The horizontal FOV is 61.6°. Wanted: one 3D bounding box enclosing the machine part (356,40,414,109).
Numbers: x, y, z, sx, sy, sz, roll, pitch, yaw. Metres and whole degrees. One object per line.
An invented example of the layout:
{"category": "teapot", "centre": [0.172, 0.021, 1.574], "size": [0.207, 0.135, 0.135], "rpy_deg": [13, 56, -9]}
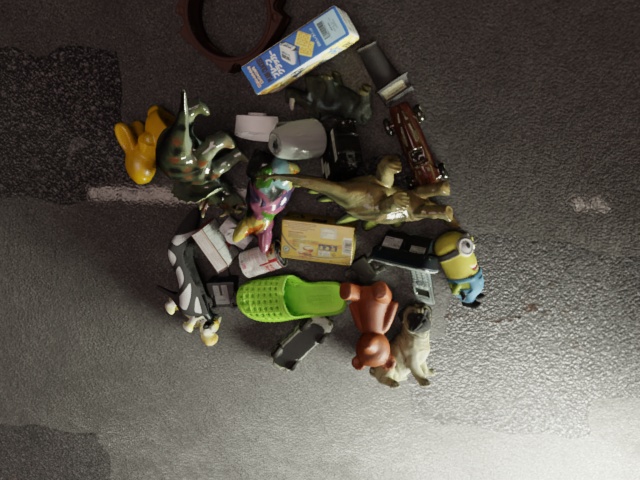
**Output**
{"category": "machine part", "centre": [0.130, -0.351, 1.119], "size": [0.084, 0.039, 0.138], "rpy_deg": [-33, 102, 27]}

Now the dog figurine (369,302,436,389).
{"category": "dog figurine", "centre": [0.192, 0.246, 1.294], "size": [0.172, 0.121, 0.190], "rpy_deg": [-8, 93, 10]}

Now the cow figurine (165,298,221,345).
{"category": "cow figurine", "centre": [-0.307, 0.188, 1.376], "size": [0.098, 0.068, 0.167], "rpy_deg": [-42, 98, 14]}

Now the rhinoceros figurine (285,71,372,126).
{"category": "rhinoceros figurine", "centre": [0.020, -0.299, 1.144], "size": [0.190, 0.073, 0.112], "rpy_deg": [16, 121, 3]}

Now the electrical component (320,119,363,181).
{"category": "electrical component", "centre": [0.043, -0.178, 1.141], "size": [0.058, 0.134, 0.115], "rpy_deg": [-1, 73, -14]}

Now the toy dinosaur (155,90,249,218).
{"category": "toy dinosaur", "centre": [-0.270, -0.172, 1.123], "size": [0.192, 0.404, 0.131], "rpy_deg": [-39, 69, 1]}

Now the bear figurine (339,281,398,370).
{"category": "bear figurine", "centre": [0.112, 0.200, 1.237], "size": [0.120, 0.131, 0.196], "rpy_deg": [-1, 75, 24]}

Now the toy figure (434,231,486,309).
{"category": "toy figure", "centre": [0.316, 0.066, 1.206], "size": [0.089, 0.082, 0.180], "rpy_deg": [-14, 108, 13]}

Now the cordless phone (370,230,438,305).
{"category": "cordless phone", "centre": [0.201, 0.075, 1.234], "size": [0.147, 0.089, 0.184], "rpy_deg": [12, 143, 27]}

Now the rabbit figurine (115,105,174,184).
{"category": "rabbit figurine", "centre": [-0.391, -0.209, 1.223], "size": [0.162, 0.122, 0.173], "rpy_deg": [42, 112, 0]}

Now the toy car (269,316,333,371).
{"category": "toy car", "centre": [-0.049, 0.257, 1.356], "size": [0.073, 0.056, 0.201], "rpy_deg": [39, 112, -11]}

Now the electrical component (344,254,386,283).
{"category": "electrical component", "centre": [0.106, 0.071, 1.278], "size": [0.094, 0.021, 0.063], "rpy_deg": [-32, 101, 19]}

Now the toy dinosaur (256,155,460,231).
{"category": "toy dinosaur", "centre": [0.107, -0.084, 1.103], "size": [0.471, 0.105, 0.198], "rpy_deg": [18, 154, -31]}

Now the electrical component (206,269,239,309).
{"category": "electrical component", "centre": [-0.241, 0.111, 1.345], "size": [0.075, 0.048, 0.119], "rpy_deg": [0, 111, 10]}

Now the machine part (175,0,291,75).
{"category": "machine part", "centre": [-0.180, -0.465, 1.112], "size": [0.201, 0.087, 0.201], "rpy_deg": [39, 110, -4]}

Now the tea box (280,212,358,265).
{"category": "tea box", "centre": [-0.003, -0.004, 1.248], "size": [0.170, 0.068, 0.098], "rpy_deg": [9, 110, 9]}

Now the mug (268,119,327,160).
{"category": "mug", "centre": [-0.057, -0.213, 1.114], "size": [0.110, 0.107, 0.080], "rpy_deg": [51, 138, 27]}

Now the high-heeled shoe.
{"category": "high-heeled shoe", "centre": [-0.299, 0.059, 1.302], "size": [0.145, 0.086, 0.248], "rpy_deg": [23, 93, -1]}

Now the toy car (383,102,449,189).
{"category": "toy car", "centre": [0.205, -0.194, 1.152], "size": [0.089, 0.053, 0.202], "rpy_deg": [-19, 106, 20]}

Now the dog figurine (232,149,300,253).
{"category": "dog figurine", "centre": [-0.126, -0.082, 1.192], "size": [0.108, 0.191, 0.219], "rpy_deg": [19, 96, -3]}
